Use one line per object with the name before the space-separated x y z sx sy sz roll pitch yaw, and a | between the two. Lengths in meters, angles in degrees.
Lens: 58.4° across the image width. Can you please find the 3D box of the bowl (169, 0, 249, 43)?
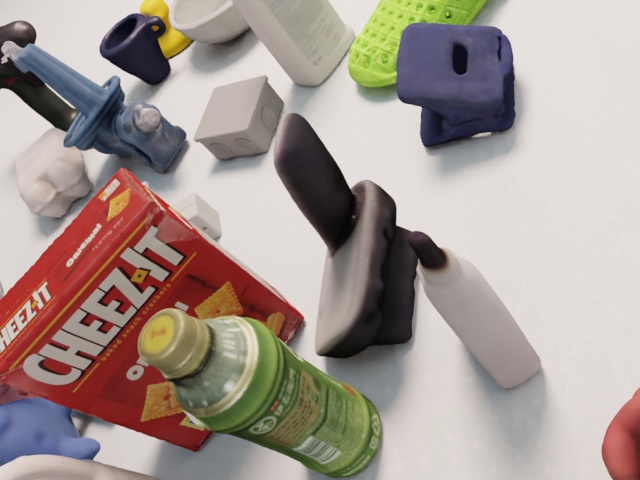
bowl | -0.144 -0.358 0.876 0.167 0.075 0.167 -17 52 24

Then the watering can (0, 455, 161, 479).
watering can | -0.183 0.218 0.427 0.172 0.195 0.101 -10 55 28

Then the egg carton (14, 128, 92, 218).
egg carton | -0.411 -0.105 0.886 0.107 0.070 0.150 -42 46 3

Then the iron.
iron | -0.340 0.255 0.544 0.258 0.142 0.118 -48 46 -4

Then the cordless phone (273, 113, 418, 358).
cordless phone | 0.004 0.002 0.456 0.094 0.186 0.147 -12 54 27

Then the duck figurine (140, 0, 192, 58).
duck figurine | -0.253 -0.366 0.946 0.104 0.086 0.077 -41 46 4

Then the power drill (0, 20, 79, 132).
power drill | -0.450 -0.246 0.912 0.228 0.209 0.076 -1 60 33

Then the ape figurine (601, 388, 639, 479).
ape figurine | 0.198 0.109 0.318 0.077 0.092 0.076 5 63 36

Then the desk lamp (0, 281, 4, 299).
desk lamp | -0.328 0.087 0.600 0.202 0.214 0.118 0 61 34

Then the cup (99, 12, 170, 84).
cup | -0.274 -0.301 0.910 0.117 0.095 0.091 -18 52 23

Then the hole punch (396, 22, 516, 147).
hole punch | 0.131 -0.159 0.546 0.100 0.091 0.108 -10 56 29

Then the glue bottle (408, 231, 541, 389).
glue bottle | 0.094 0.039 0.378 0.037 0.174 0.078 -39 47 5

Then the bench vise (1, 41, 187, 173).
bench vise | -0.292 -0.190 0.760 0.206 0.220 0.121 -6 57 31

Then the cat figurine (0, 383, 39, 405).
cat figurine | -0.382 0.177 0.641 0.067 0.118 0.128 4 63 36
